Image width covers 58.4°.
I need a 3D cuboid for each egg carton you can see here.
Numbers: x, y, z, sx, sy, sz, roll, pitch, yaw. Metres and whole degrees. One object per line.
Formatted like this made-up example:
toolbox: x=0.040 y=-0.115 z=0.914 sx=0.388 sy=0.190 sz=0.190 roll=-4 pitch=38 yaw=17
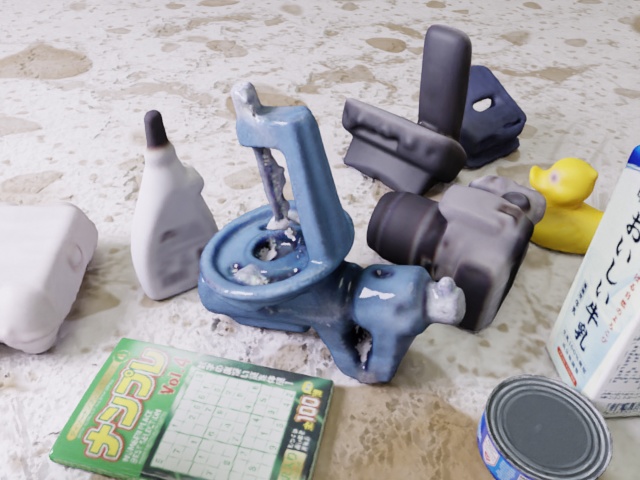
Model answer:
egg carton: x=-0.252 y=0.027 z=0.482 sx=0.107 sy=0.069 sz=0.150 roll=0 pitch=41 yaw=-4

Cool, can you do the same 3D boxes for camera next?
camera: x=0.123 y=-0.012 z=0.529 sx=0.136 sy=0.101 sz=0.143 roll=23 pitch=44 yaw=21

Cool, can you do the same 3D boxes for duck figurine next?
duck figurine: x=0.254 y=-0.041 z=0.582 sx=0.104 sy=0.086 sz=0.078 roll=23 pitch=44 yaw=21

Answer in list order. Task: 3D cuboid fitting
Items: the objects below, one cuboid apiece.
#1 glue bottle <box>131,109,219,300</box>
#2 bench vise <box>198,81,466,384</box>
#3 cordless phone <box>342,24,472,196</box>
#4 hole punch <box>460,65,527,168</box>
glue bottle: x=-0.125 y=-0.029 z=0.476 sx=0.078 sy=0.173 sz=0.037 roll=-23 pitch=47 yaw=-27
bench vise: x=0.005 y=-0.006 z=0.423 sx=0.207 sy=0.220 sz=0.121 roll=4 pitch=41 yaw=2
cordless phone: x=0.097 y=-0.154 z=0.627 sx=0.147 sy=0.185 sz=0.094 roll=27 pitch=46 yaw=25
hole punch: x=0.195 y=-0.155 z=0.707 sx=0.109 sy=0.091 sz=0.100 roll=-25 pitch=48 yaw=-29
